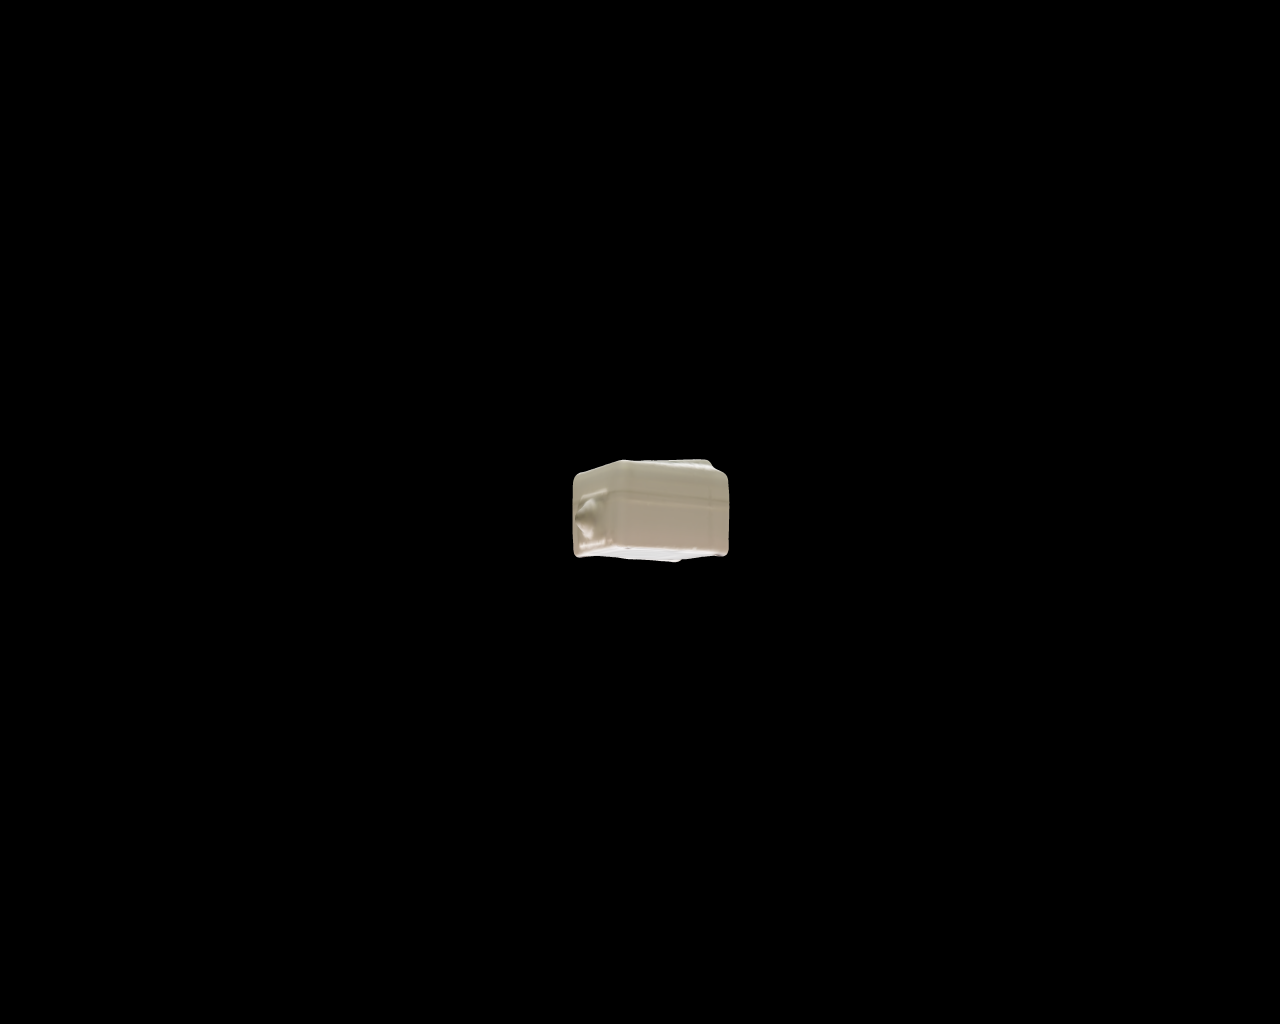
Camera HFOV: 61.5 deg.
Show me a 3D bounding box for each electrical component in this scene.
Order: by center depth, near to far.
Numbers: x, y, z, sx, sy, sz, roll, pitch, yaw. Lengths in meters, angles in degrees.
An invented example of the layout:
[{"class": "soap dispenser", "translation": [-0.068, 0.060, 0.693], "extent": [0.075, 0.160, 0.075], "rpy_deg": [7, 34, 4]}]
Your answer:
[{"class": "electrical component", "translation": [0.001, -0.003, 0.650], "extent": [0.096, 0.061, 0.061], "rpy_deg": [5, -10, -32]}]
